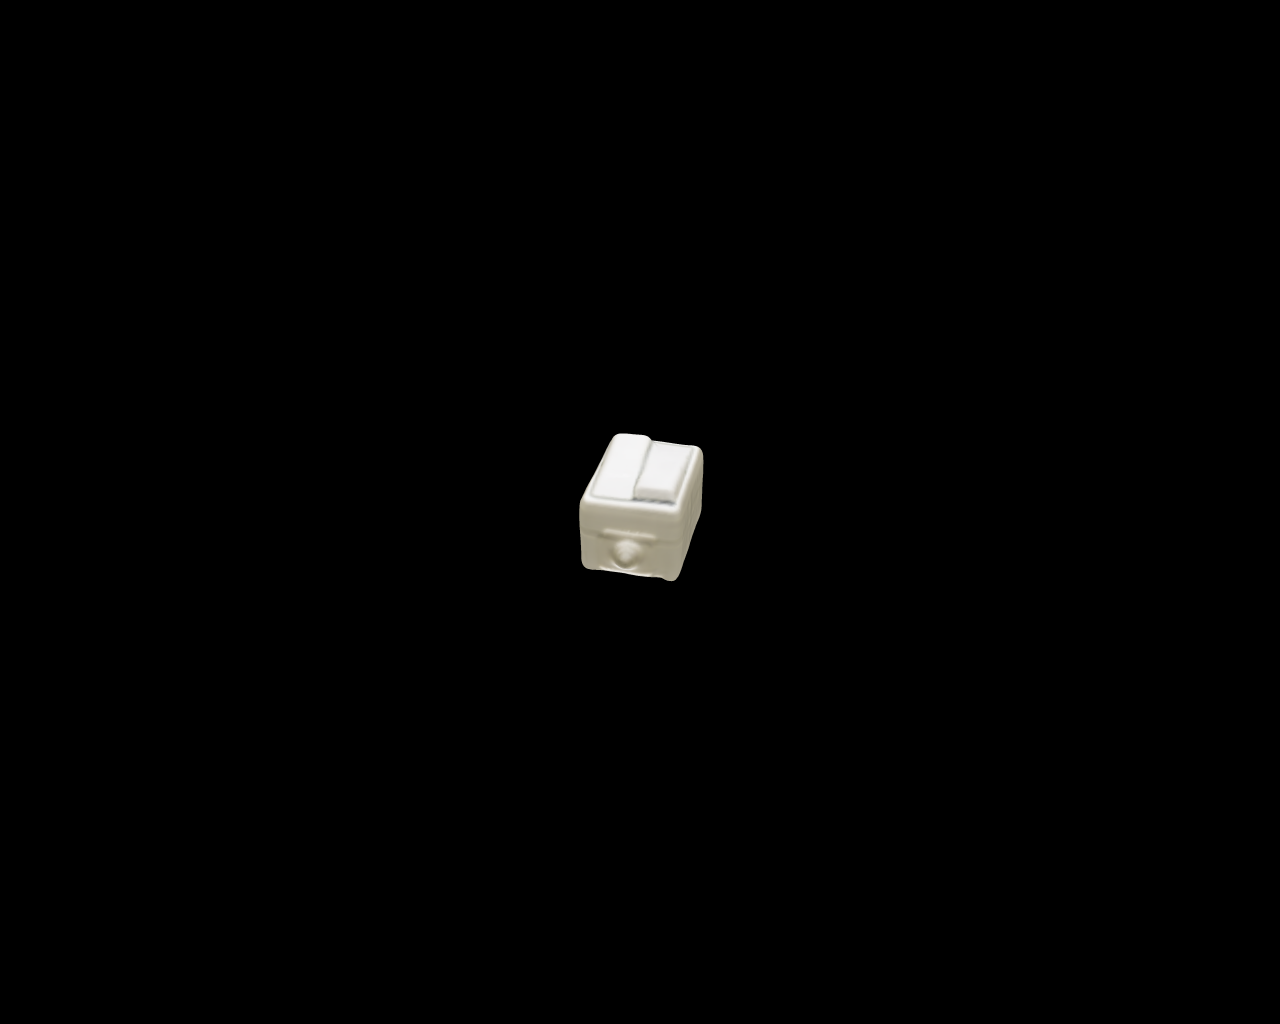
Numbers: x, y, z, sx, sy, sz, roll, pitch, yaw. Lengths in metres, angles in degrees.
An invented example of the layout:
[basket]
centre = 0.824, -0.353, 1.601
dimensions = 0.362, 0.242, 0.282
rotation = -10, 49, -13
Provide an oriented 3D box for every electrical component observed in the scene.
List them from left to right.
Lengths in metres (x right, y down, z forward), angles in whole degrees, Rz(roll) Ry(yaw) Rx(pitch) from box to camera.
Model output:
[electrical component]
centre = 0.001, -0.003, 0.650
dimensions = 0.062, 0.061, 0.096
rotation = 8, 36, 11
